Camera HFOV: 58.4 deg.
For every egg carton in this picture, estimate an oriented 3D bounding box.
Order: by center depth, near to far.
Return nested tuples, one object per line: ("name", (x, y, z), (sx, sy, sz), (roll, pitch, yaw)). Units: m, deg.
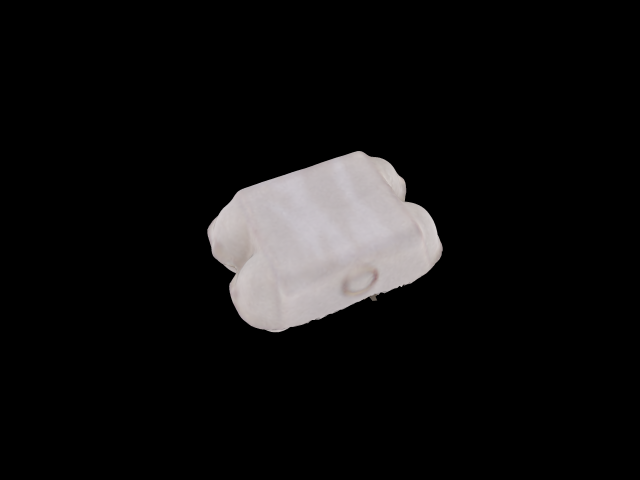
("egg carton", (0.004, 0.001, 0.400), (0.150, 0.069, 0.107), (-21, 55, -15))
